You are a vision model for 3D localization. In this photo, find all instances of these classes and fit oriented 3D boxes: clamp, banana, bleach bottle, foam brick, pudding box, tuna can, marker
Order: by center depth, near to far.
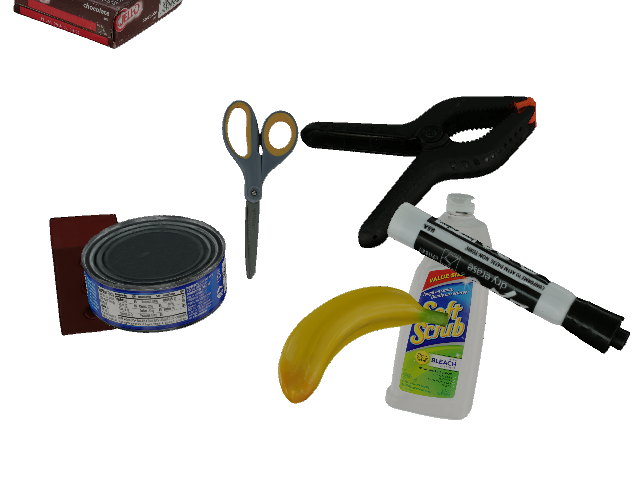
[{"bbox_3d":[0.087,0.018,0.497,0.121,0.020,0.020,29,10,18],"label":"marker"},{"bbox_3d":[-0.099,0.019,0.644,0.086,0.034,0.086,-1,30,0],"label":"tuna can"},{"bbox_3d":[-0.167,-0.194,0.822,0.090,0.039,0.113,22,34,12],"label":"pudding box"},{"bbox_3d":[-0.180,0.025,0.831,0.053,0.078,0.051,-6,28,-12],"label":"foam brick"},{"bbox_3d":[0.021,0.072,0.834,0.070,0.037,0.197,18,27,36],"label":"banana"},{"bbox_3d":[0.099,-0.074,0.949,0.210,0.164,0.036,-15,-43,-2],"label":"clamp"},{"bbox_3d":[0.137,0.071,1.205,0.103,0.251,0.068,9,14,18],"label":"bleach bottle"}]

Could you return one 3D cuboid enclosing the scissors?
[{"bbox_3d":[-0.059,-0.063,1.206,0.096,0.202,0.016,-12,-6,-15],"label":"scissors"}]
